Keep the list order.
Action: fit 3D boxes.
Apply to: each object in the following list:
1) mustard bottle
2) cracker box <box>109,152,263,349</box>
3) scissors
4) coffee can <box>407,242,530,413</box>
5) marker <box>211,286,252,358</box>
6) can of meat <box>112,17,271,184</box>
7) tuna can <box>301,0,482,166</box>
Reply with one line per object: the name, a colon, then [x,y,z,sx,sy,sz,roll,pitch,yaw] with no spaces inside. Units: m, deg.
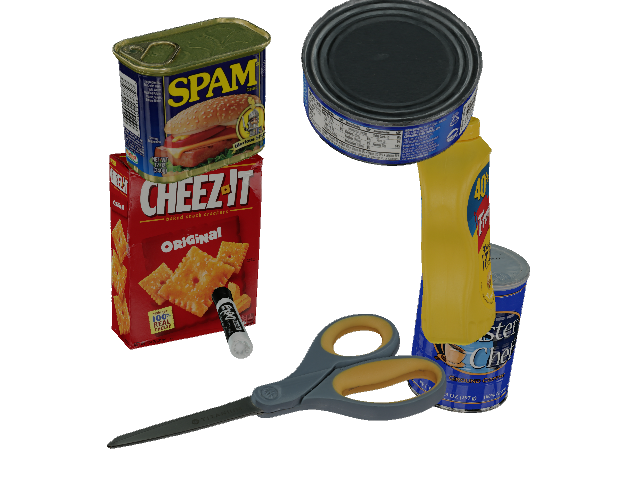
mustard bottle: [0.107,-0.021,0.844,0.058,0.192,0.096,2,18,20]
cracker box: [-0.153,0.005,1.219,0.163,0.214,0.072,-8,24,-29]
scissors: [-0.026,0.082,0.643,0.201,0.016,0.096,-3,35,-7]
coffee can: [0.144,0.083,1.051,0.103,0.140,0.103,4,24,-2]
marker: [-0.078,0.069,0.931,0.020,0.020,0.121,0,19,-14]
can of meat: [-0.084,-0.094,0.712,0.101,0.084,0.058,-21,39,-32]
tuna can: [0.034,-0.078,0.517,0.086,0.086,0.034,0,-35,0]
